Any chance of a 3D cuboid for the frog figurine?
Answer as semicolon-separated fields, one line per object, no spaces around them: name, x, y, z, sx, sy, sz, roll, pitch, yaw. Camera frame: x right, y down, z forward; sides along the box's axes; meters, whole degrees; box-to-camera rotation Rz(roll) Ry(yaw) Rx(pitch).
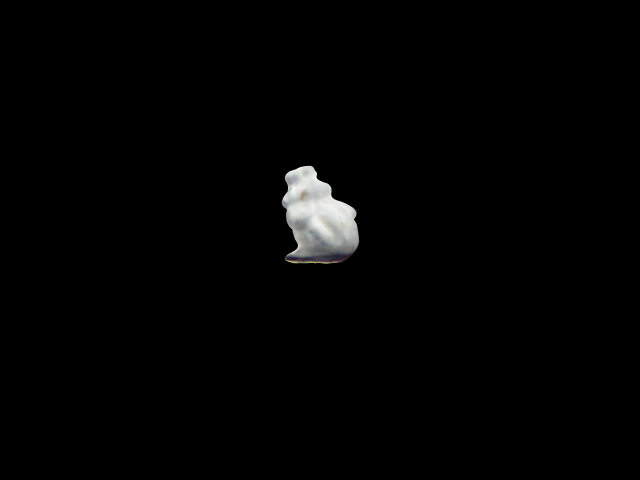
frog figurine;0.003;-0.043;0.850;0.138;0.159;0.123;-3;4;-35
